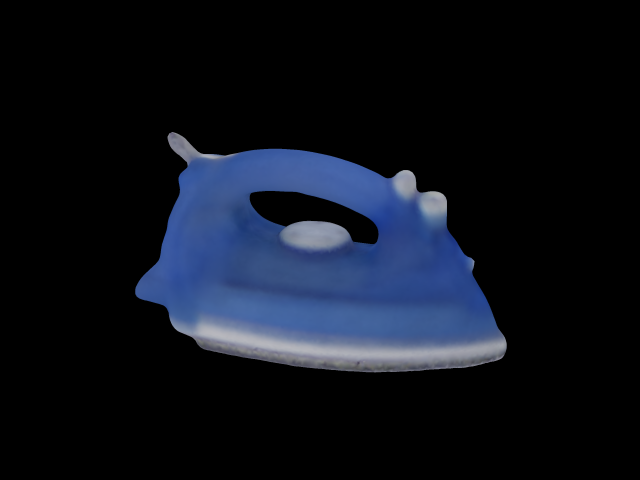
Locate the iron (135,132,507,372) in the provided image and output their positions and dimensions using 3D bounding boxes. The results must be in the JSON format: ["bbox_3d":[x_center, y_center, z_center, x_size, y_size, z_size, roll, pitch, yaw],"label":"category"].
[{"bbox_3d":[0.004,0.001,0.400,0.257,0.141,0.119,6,24,14],"label":"iron"}]
